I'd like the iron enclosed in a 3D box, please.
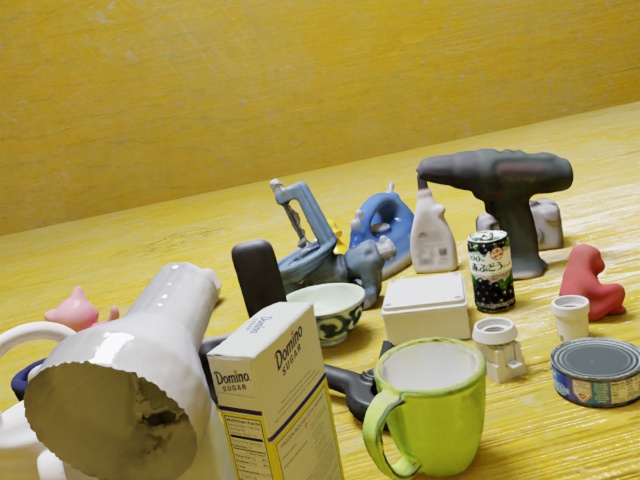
[{"bbox_3d":[0.103,-0.016,1.059,0.118,0.141,0.259,-3,16,30],"label":"iron"}]

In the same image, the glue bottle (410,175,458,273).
[{"bbox_3d":[0.187,-0.030,0.979,0.078,0.173,0.037,-5,15,23],"label":"glue bottle"}]

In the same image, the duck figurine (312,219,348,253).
[{"bbox_3d":[0.016,-0.002,1.192,0.078,0.086,0.104,-20,16,-31],"label":"duck figurine"}]

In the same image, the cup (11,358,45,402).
[{"bbox_3d":[-0.284,0.183,0.669,0.118,0.095,0.091,-20,16,-30],"label":"cup"}]

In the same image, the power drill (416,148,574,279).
[{"bbox_3d":[0.275,-0.043,0.886,0.229,0.208,0.075,-11,14,2],"label":"power drill"}]

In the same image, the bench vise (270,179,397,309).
[{"bbox_3d":[0.007,0.000,0.904,0.207,0.220,0.121,-12,14,-3],"label":"bench vise"}]

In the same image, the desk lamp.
[{"bbox_3d":[-0.116,0.137,0.467,0.117,0.214,0.203,-8,14,13],"label":"desk lamp"}]

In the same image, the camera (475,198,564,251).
[{"bbox_3d":[0.355,-0.041,1.041,0.143,0.101,0.137,-8,14,15],"label":"camera"}]

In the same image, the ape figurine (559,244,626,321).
[{"bbox_3d":[0.333,0.049,0.713,0.076,0.092,0.078,-11,14,0],"label":"ape figurine"}]

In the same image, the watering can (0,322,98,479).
[{"bbox_3d":[-0.234,0.163,0.499,0.172,0.194,0.101,2,19,44],"label":"watering can"}]

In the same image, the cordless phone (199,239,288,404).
[{"bbox_3d":[-0.100,0.093,0.690,0.147,0.185,0.094,-12,14,-2],"label":"cordless phone"}]

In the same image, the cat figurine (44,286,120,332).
[{"bbox_3d":[-0.360,0.130,0.895,0.127,0.118,0.067,-6,15,22],"label":"cat figurine"}]

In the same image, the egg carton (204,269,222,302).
[{"bbox_3d":[-0.242,0.102,1.018,0.107,0.069,0.150,-7,14,17],"label":"egg carton"}]
